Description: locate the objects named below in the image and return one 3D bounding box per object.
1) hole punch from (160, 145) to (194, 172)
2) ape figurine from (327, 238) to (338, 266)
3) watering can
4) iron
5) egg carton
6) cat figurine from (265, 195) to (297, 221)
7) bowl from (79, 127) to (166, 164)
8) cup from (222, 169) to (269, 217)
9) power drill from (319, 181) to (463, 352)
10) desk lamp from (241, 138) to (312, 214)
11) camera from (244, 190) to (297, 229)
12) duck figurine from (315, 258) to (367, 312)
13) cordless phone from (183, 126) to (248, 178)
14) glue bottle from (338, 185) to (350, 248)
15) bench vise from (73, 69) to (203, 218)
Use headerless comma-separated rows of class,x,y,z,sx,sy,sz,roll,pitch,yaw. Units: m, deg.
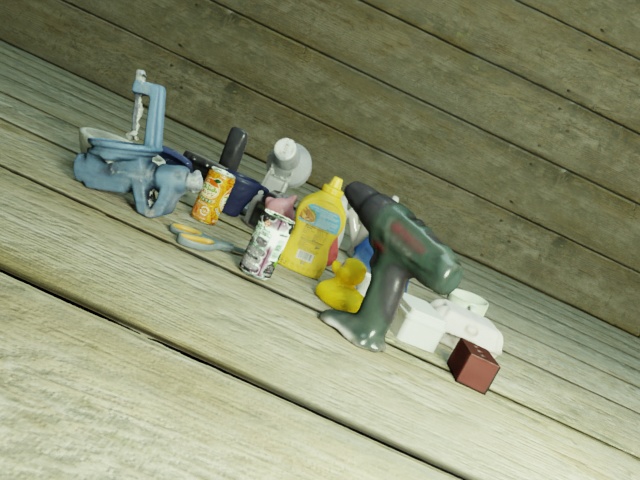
hole punch,-0.333,-0.159,1.257,0.108,0.091,0.101,25,9,-2
ape figurine,0.011,0.004,1.248,0.076,0.092,0.078,29,10,22
watering can,0.148,-0.031,1.499,0.173,0.194,0.100,22,9,-20
iron,0.168,0.038,1.320,0.119,0.141,0.257,22,9,-18
egg carton,0.263,0.167,1.064,0.150,0.069,0.107,25,9,-1
cat figurine,-0.078,-0.038,1.166,0.067,0.118,0.127,20,10,-31
bowl,-0.393,-0.153,1.114,0.167,0.075,0.167,25,9,-4
cup,-0.182,-0.098,1.309,0.118,0.095,0.091,20,10,-29
power drill,0.085,0.044,0.840,0.228,0.208,0.076,31,11,34
desk lamp,-0.107,-0.154,1.451,0.118,0.213,0.203,26,9,4
camera,-0.075,-0.050,1.302,0.142,0.101,0.137,30,10,29
duck figurine,0.050,0.075,0.965,0.104,0.086,0.078,31,11,34
cordless phone,-0.261,-0.206,1.422,0.147,0.185,0.094,26,9,6
glue bottle,0.037,-0.055,1.398,0.078,0.173,0.037,28,9,18
bench vise,-0.288,-0.162,0.977,0.208,0.220,0.121,22,9,-18
